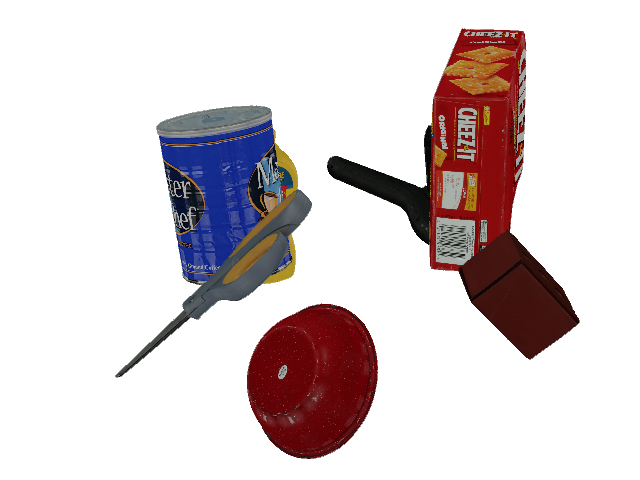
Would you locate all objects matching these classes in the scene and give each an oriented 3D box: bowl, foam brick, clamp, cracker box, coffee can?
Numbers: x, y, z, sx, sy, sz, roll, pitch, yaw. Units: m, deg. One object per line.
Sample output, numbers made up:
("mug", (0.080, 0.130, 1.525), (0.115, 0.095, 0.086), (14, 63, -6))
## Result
("bowl", (-0.022, 0.137, 1.080), (0.162, 0.162, 0.055), (0, -16, 41))
("foam brick", (0.154, 0.043, 0.828), (0.051, 0.078, 0.053), (-40, 24, 15))
("clamp", (0.116, -0.046, 1.205), (0.164, 0.210, 0.036), (-15, -37, -27))
("cracker box", (0.150, -0.090, 0.992), (0.072, 0.164, 0.213), (4, 27, 13))
("coffee can", (-0.085, -0.042, 0.959), (0.103, 0.140, 0.103), (-7, 16, 2))

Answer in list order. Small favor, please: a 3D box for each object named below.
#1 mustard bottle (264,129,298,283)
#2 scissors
("mustard bottle", (-0.073, -0.049, 1.174), (0.096, 0.192, 0.058), (-4, 19, -21))
("scissors", (-0.078, 0.045, 0.715), (0.016, 0.202, 0.096), (42, 13, -13))
